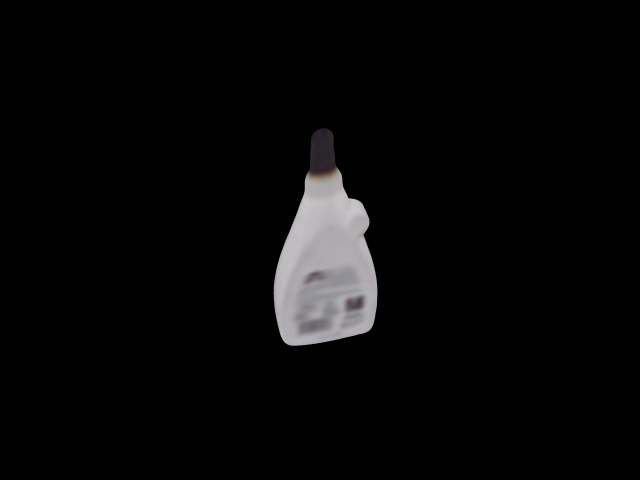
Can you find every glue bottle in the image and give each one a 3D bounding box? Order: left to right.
[{"bbox_3d":[0.004,0.001,0.400,0.078,0.173,0.037,-8,39,-10],"label":"glue bottle"}]
